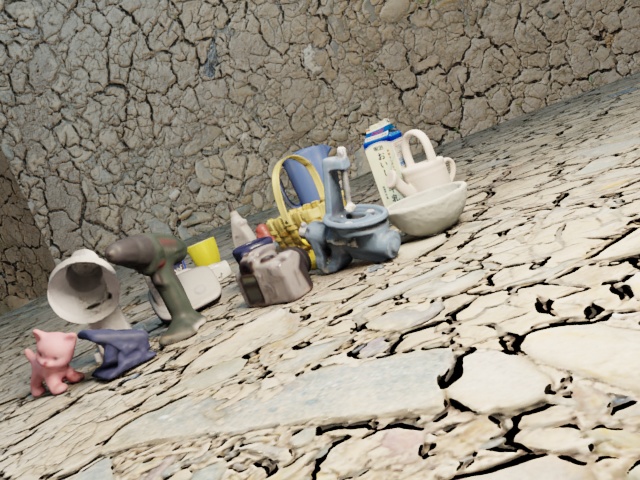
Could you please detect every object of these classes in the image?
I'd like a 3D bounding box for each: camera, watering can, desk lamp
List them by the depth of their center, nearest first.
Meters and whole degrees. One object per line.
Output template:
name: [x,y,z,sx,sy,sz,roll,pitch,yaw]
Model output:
camera: [-0.072,0.051,1.069,0.142,0.101,0.137,-12,12,44]
desk lamp: [-0.423,0.122,1.090,0.118,0.213,0.203,-23,9,-14]
watering can: [0.228,-0.150,1.276,0.100,0.194,0.173,-12,13,44]

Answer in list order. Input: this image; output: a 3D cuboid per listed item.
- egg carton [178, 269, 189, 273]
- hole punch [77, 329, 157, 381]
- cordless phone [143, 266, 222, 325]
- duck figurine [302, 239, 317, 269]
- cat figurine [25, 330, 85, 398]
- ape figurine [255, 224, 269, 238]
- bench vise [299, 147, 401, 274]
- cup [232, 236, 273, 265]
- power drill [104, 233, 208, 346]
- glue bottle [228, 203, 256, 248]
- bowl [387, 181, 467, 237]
egg carton: [-0.329,0.115,1.385,0.107,0.069,0.150,-27,10,-32]
hole punch: [-0.348,0.178,0.981,0.101,0.091,0.108,-27,11,-35]
cordless phone: [-0.304,0.071,1.215,0.148,0.185,0.094,-25,10,-22]
duck figurine: [0.011,0.004,1.206,0.104,0.086,0.077,-21,9,-1]
cat figurine: [-0.474,0.207,1.008,0.127,0.118,0.067,-16,11,32]
ape figurine: [-0.150,-0.002,1.600,0.076,0.092,0.078,-16,10,29]
bench vise: [0.027,-0.049,1.056,0.207,0.220,0.122,-17,10,25]
cup: [-0.133,0.052,1.223,0.091,0.095,0.118,-19,9,12]
power drill: [-0.290,0.080,1.050,0.075,0.208,0.230,-19,9,11]
glue bottle: [-0.237,-0.030,1.709,0.078,0.173,0.037,-14,11,36]
bowl: [0.213,-0.051,1.108,0.167,0.075,0.167,-21,9,4]
